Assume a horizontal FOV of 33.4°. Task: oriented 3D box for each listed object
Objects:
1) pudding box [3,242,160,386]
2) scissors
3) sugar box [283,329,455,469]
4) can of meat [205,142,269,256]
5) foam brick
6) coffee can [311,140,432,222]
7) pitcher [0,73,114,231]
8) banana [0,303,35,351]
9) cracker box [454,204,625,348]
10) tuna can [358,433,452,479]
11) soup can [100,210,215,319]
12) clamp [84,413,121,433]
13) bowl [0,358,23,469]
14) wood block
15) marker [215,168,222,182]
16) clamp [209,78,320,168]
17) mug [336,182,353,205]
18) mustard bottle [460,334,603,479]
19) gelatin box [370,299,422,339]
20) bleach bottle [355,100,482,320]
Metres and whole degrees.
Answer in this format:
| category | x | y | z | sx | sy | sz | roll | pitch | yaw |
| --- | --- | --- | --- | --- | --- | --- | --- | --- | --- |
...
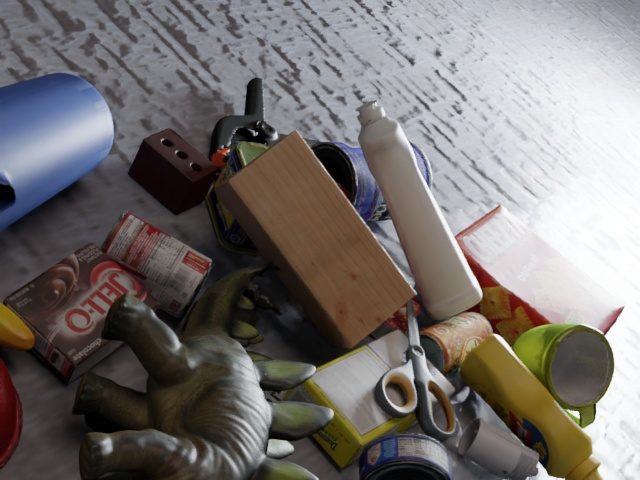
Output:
| category | x | y | z | sx | sy | sz | roll | pitch | yaw |
| --- | --- | --- | --- | --- | --- | --- | --- | --- | --- |
| pudding box | -0.214 | 0.064 | 0.956 | 0.090 | 0.039 | 0.113 | 40 | 47 | 11 |
| scissors | 0.083 | 0.119 | 1.086 | 0.096 | 0.016 | 0.202 | 15 | 37 | -30 |
| sugar box | 0.052 | 0.155 | 1.070 | 0.093 | 0.048 | 0.175 | 47 | 32 | 20 |
| can of meat | -0.080 | -0.048 | 1.188 | 0.057 | 0.084 | 0.102 | 10 | 39 | -30 |
| foam brick | -0.163 | -0.076 | 1.185 | 0.078 | 0.051 | 0.052 | 39 | 34 | 10 |
| coffee can | 0.055 | -0.072 | 1.312 | 0.140 | 0.103 | 0.103 | -7 | 50 | -44 |
| pitcher | -0.312 | -0.084 | 1.018 | 0.149 | 0.145 | 0.242 | 47 | 30 | -1 |
| banana | -0.333 | 0.045 | 0.890 | 0.197 | 0.037 | 0.070 | 24 | 13 | -19 |
| cracker box | 0.261 | 0.063 | 1.336 | 0.214 | 0.072 | 0.163 | 41 | 35 | 14 |
| tuna can | 0.078 | 0.217 | 0.973 | 0.086 | 0.086 | 0.033 | 23 | 36 | -15 |
| soup can | -0.162 | 0.025 | 1.040 | 0.102 | 0.069 | 0.068 | 30 | 33 | -5 |
| clamp | -0.119 | 0.187 | 0.893 | 0.171 | 0.039 | 0.120 | 8 | 45 | -35 |
| bowl | -0.302 | 0.113 | 0.823 | 0.162 | 0.055 | 0.162 | 21 | 35 | -16 |
| wood block | -0.007 | 0.001 | 1.090 | 0.090 | 0.091 | 0.206 | -38 | 96 | -14 |
| marker | -0.076 | -0.072 | 1.282 | 0.120 | 0.020 | 0.020 | 3 | 43 | -37 |
| clamp | -0.064 | -0.124 | 1.341 | 0.164 | 0.036 | 0.209 | 36 | 35 | 5 |
| mug | -0.001 | -0.002 | 1.203 | 0.117 | 0.093 | 0.081 | 55 | 22 | -40 |
| mustard bottle | 0.230 | 0.192 | 1.130 | 0.058 | 0.096 | 0.192 | -36 | 68 | -14 |
| gelatin box | 0.063 | 0.073 | 1.198 | 0.089 | 0.030 | 0.073 | 36 | 32 | 4 |
| bleach bottle | 0.104 | -0.039 | 1.217 | 0.102 | 0.068 | 0.251 | -96 | 161 | -76 |
